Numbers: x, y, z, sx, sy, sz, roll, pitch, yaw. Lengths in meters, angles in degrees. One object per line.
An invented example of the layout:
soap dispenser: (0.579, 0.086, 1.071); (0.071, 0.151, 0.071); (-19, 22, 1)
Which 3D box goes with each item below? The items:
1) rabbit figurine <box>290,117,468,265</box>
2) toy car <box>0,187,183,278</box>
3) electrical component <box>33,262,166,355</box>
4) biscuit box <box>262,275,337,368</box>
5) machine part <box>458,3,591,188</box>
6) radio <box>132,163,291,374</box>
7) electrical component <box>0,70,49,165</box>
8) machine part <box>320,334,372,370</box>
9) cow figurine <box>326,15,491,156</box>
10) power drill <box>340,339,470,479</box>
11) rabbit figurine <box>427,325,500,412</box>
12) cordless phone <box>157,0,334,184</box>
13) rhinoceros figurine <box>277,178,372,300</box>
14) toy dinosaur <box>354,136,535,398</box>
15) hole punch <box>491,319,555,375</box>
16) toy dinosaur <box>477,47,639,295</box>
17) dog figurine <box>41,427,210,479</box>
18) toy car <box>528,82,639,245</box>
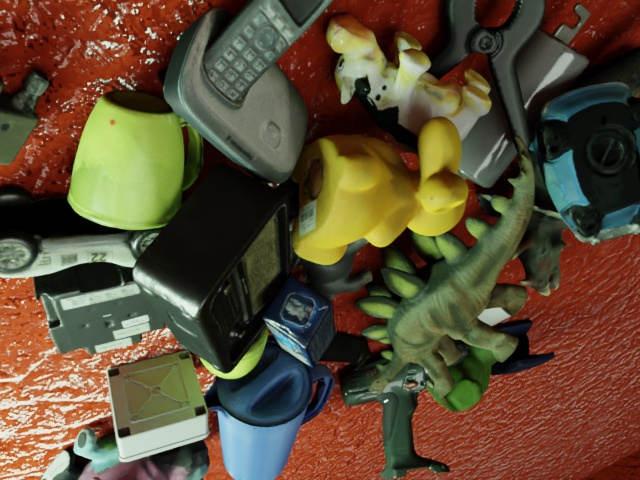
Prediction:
rabbit figurine: (0.073, -0.051, 0.515); (0.173, 0.122, 0.162); (10, 154, -27)
toy car: (-0.215, -0.008, 0.489); (0.202, 0.074, 0.056); (-5, 134, -27)
electrical component: (-0.225, 0.064, 0.561); (0.115, 0.058, 0.134); (-9, 144, -21)
biscuit box: (-0.020, 0.107, 0.665); (0.063, 0.059, 0.202); (-56, 168, -16)
machine part: (0.215, -0.147, 0.607); (0.079, 0.079, 0.243); (11, 123, -38)
radio: (-0.093, 0.042, 0.532); (0.131, 0.073, 0.229); (-55, 165, -24)
electrical component: (-0.263, -0.095, 0.403); (0.102, 0.045, 0.078); (-49, 164, 24)
machine part: (0.017, 0.173, 0.837); (0.139, 0.039, 0.084); (10, 116, -35)
cow figurine: (0.071, -0.141, 0.513); (0.167, 0.068, 0.098); (25, 128, -10)
power drill: (0.157, 0.281, 0.894); (0.232, 0.207, 0.086); (-10, 164, 1)
rabbit figurine: (0.285, 0.239, 1.006); (0.170, 0.121, 0.158); (-40, 144, -12)
cordless phone: (-0.030, -0.151, 0.456); (0.184, 0.089, 0.146); (-43, 138, 7)
rhinoceros figurine: (-0.001, -0.002, 0.633); (0.112, 0.073, 0.190); (-19, 140, 2)
toy dinosaur: (0.162, 0.075, 0.698); (0.198, 0.105, 0.471); (28, 130, -4)
hole punch: (0.389, 0.232, 1.080); (0.142, 0.092, 0.115); (-7, 137, -31)
toy dinosaur: (0.328, -0.127, 0.674); (0.192, 0.131, 0.404); (-6, 127, -27)
dog figurine: (-0.271, 0.355, 0.795); (0.191, 0.109, 0.219); (-47, 139, 16)
toy car: (0.289, -0.080, 0.579); (0.109, 0.161, 0.103); (-17, -177, 4)
